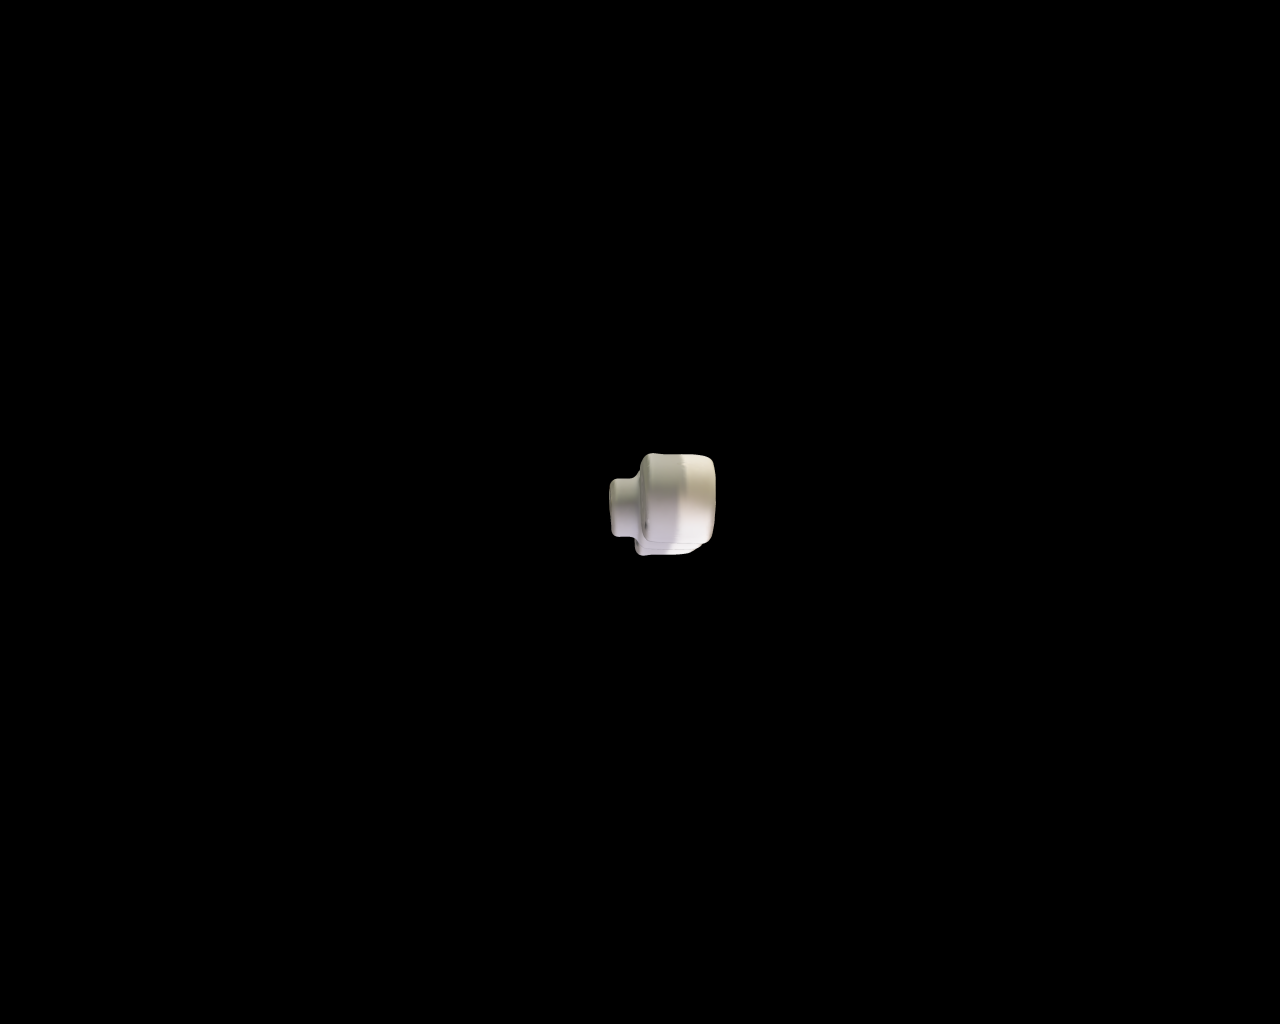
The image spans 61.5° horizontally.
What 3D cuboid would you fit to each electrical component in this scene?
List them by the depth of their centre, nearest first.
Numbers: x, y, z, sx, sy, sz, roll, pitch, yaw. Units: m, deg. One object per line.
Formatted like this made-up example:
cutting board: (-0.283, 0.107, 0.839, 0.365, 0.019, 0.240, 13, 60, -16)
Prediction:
electrical component: (0.001, -0.003, 0.650, 0.074, 0.052, 0.138, 0, -7, -4)
